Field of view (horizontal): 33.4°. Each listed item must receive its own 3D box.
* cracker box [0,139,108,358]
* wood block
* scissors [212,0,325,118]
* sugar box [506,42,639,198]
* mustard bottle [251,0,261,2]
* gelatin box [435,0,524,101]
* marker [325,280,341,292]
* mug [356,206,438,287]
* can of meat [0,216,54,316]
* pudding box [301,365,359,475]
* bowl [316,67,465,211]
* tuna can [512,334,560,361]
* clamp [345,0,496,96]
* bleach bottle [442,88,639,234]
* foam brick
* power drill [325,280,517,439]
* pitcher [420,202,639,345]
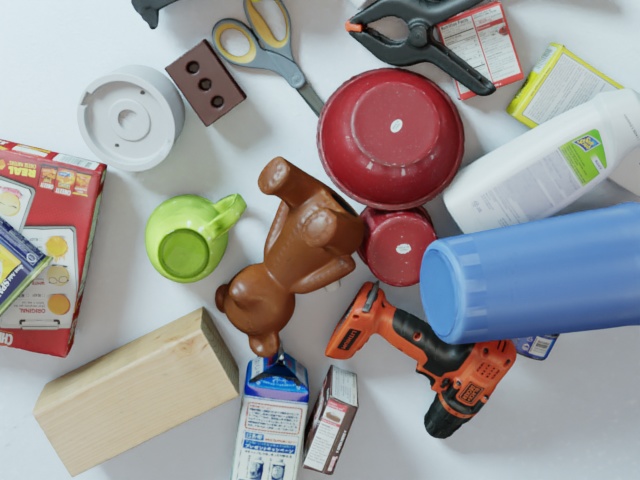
[{"bbox_3d":[-0.331,0.004,1.156,0.164,0.072,0.214,12,103,-5],"label":"cracker box"},{"bbox_3d":[-0.202,0.167,1.192,0.206,0.090,0.091,-27,104,3],"label":"wood block"},{"bbox_3d":[-0.047,-0.174,1.156,0.096,0.016,0.202,-22,104,4],"label":"scissors"},{"bbox_3d":[0.303,-0.131,1.171,0.176,0.048,0.093,31,102,-13],"label":"sugar box"},{"bbox_3d":[-0.074,-0.342,1.058,0.096,0.058,0.191,-47,123,-31],"label":"mustard bottle"},{"bbox_3d":[0.171,-0.205,1.154,0.073,0.030,0.089,-20,101,2],"label":"gelatin box"},{"bbox_3d":[-0.008,0.001,1.199,0.020,0.020,0.121,-23,104,2],"label":"marker"},{"bbox_3d":[0.093,0.013,1.175,0.093,0.081,0.117,-35,103,5],"label":"mug"},{"bbox_3d":[-0.340,0.030,1.095,0.084,0.057,0.102,42,99,-10],"label":"can of meat"},{"bbox_3d":[0.012,0.201,1.200,0.039,0.113,0.090,19,101,-5],"label":"pudding box"},{"bbox_3d":[0.077,-0.115,1.126,0.162,0.055,0.162,0,79,-1],"label":"bowl"},{"bbox_3d":[0.223,0.101,1.201,0.086,0.086,0.034,23,102,-8],"label":"tuna can"},{"bbox_3d":[0.113,-0.209,1.122,0.172,0.039,0.120,2,106,21],"label":"clamp"},{"bbox_3d":[0.259,-0.081,1.132,0.251,0.068,0.102,-30,123,18],"label":"bleach bottle"},{"bbox_3d":[-0.121,-0.167,1.135,0.053,0.051,0.078,-35,103,5],"label":"foam brick"},{"bbox_3d":[0.104,0.137,1.197,0.187,0.057,0.185,26,134,-1],"label":"power drill"},{"bbox_3d":[0.229,0.041,1.120,0.242,0.145,0.149,-7,130,-17],"label":"pitcher"}]
